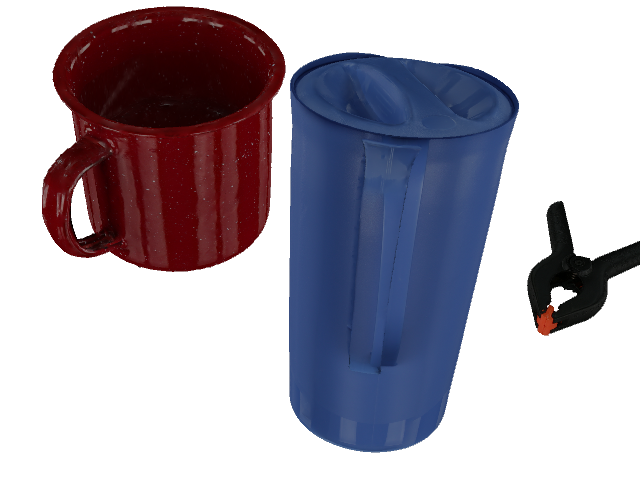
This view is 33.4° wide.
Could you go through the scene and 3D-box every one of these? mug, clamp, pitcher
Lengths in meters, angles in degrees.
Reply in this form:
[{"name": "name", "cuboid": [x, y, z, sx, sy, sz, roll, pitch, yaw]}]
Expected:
[{"name": "mug", "cuboid": [-0.069, -0.034, 0.449, 0.093, 0.081, 0.117, 26, 48, 24]}, {"name": "clamp", "cuboid": [0.256, 0.026, 1.099, 0.120, 0.039, 0.171, 28, 51, 31]}, {"name": "pitcher", "cuboid": [0.038, 0.016, 0.667, 0.149, 0.243, 0.145, -18, 36, -34]}]
